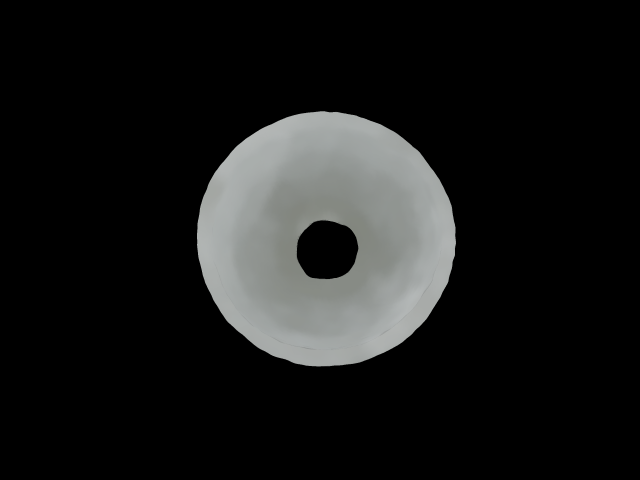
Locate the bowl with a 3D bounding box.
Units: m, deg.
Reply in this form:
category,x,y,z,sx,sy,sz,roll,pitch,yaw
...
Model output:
category,x,y,z,sx,sy,sz,roll,pitch,yaw
bowl,0.004,0.001,0.400,0.167,0.075,0.167,0,82,0
